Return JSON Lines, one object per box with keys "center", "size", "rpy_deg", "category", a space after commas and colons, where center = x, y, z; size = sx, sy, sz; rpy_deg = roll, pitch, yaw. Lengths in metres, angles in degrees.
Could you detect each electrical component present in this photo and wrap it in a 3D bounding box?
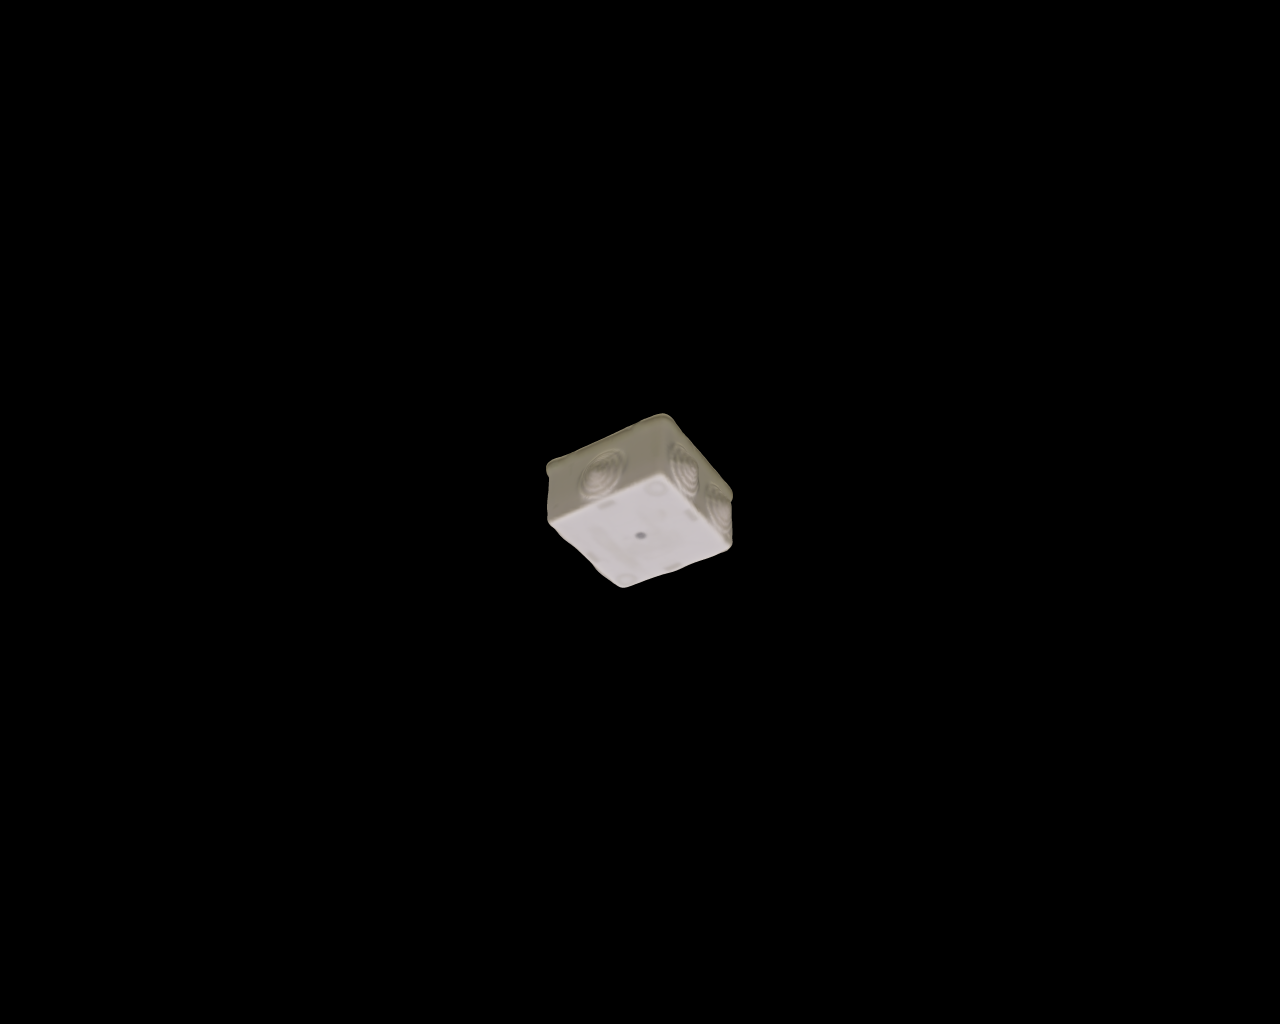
{"center": [0.001, -0.003, 0.650], "size": [0.099, 0.048, 0.099], "rpy_deg": [-22, -45, 24], "category": "electrical component"}
